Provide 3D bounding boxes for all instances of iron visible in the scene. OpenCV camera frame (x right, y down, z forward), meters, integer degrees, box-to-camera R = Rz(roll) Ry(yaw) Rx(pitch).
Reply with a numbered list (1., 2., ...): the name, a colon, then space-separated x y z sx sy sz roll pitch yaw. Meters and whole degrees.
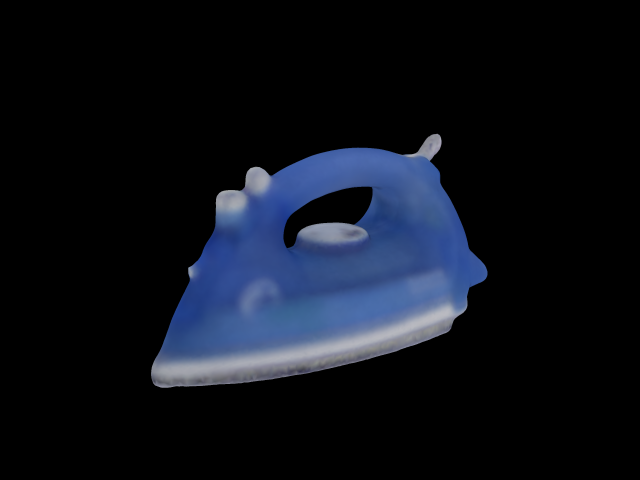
1. iron: 0.004 0.001 0.400 0.259 0.141 0.118 -11 17 -37
